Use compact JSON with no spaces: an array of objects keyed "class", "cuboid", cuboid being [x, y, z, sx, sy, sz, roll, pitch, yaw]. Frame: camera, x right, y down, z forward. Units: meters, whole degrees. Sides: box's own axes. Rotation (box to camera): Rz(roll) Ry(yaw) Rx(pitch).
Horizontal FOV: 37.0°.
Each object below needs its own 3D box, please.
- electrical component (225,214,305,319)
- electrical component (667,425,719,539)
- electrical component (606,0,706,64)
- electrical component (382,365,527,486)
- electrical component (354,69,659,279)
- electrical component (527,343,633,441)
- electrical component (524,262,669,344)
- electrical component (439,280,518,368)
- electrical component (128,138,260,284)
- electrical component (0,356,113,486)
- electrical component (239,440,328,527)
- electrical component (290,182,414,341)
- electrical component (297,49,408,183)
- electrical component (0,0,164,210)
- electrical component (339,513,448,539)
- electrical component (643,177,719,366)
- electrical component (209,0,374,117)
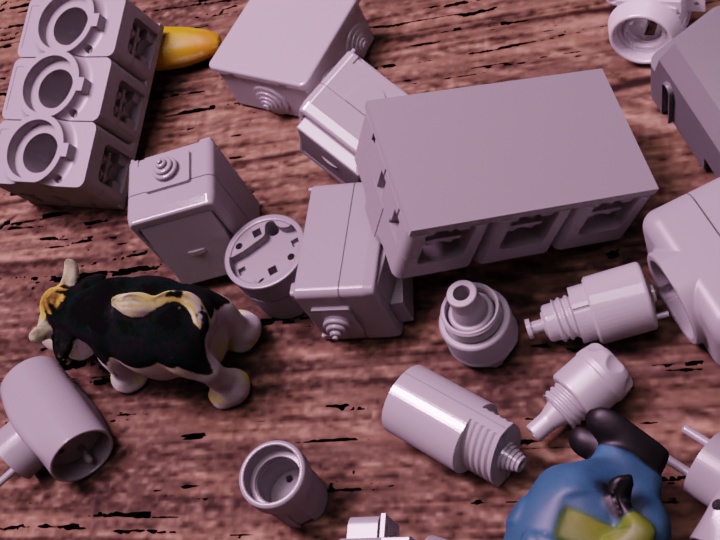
[{"class":"electrical component","cuboid":[-0.053,-0.001,0.698,0.055,0.047,0.055,-10,57,16]},{"class":"electrical component","cuboid":[0.190,0.107,0.538,0.079,0.044,0.077,33,76,34]},{"class":"electrical component","cuboid":[0.191,-0.169,0.707,0.066,0.048,0.055,8,56,25]},{"class":"electrical component","cuboid":[0.057,0.090,0.602,0.081,0.043,0.043,27,73,32]},{"class":"electrical component","cuboid":[0.081,-0.056,0.632,0.150,0.061,0.089,-10,63,-15]},{"class":"electrical component","cuboid":[0.119,0.071,0.595,0.061,0.035,0.035,-41,54,-2]},{"class":"electrical component","cuboid":[0.133,0.023,0.614,0.078,0.040,0.040,-17,55,12]},{"class":"electrical component","cuboid":[0.066,0.028,0.624,0.043,0.062,0.043,-10,57,16]},{"class":"electrical component","cuboid":[-0.112,-0.038,0.714,0.062,0.096,0.061,-14,57,13]},{"class":"electrical component","cuboid":[-0.211,0.108,0.697,0.079,0.043,0.077,-42,55,-7]},{"class":"electrical component","cuboid":[-0.042,0.124,0.618,0.040,0.046,0.040,-10,57,16]},{"class":"electrical component","cuboid":[0.000,0.000,0.668,0.061,0.061,0.096,-3,59,20]},{"class":"electrical component","cuboid":[-0.003,-0.088,0.709,0.062,0.096,0.061,38,78,6]},{"class":"electrical component","cuboid":[-0.215,-0.128,0.809,0.089,0.062,0.150,5,77,24]},{"class":"electrical component","cuboid":[0.022,0.168,0.560,0.057,0.058,0.078,-7,58,21]},{"class":"electrical component","cuboid":[0.198,0.003,0.592,0.059,0.053,0.095,-27,54,5]},{"class":"electrical component","cuboid":[-0.048,-0.162,0.795,0.100,0.048,0.099,17,67,29]}]
